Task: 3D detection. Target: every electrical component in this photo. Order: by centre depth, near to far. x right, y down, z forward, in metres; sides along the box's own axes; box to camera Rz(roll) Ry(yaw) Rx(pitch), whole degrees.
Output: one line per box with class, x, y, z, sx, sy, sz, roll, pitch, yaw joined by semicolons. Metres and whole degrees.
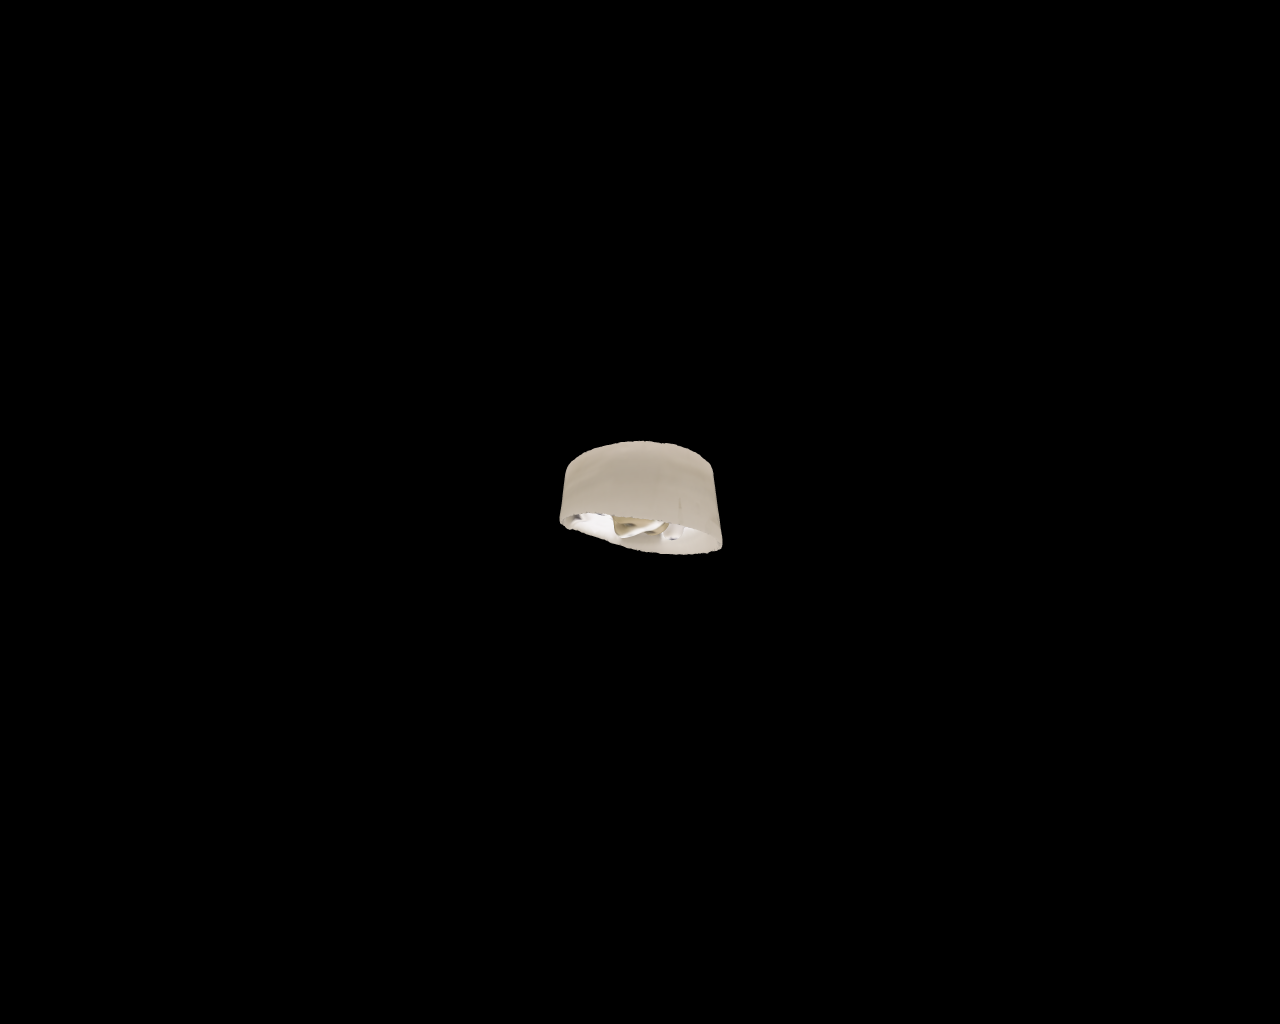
electrical component;0.001;-0.003;0.650;0.099;0.064;0.099;0;-22;0
